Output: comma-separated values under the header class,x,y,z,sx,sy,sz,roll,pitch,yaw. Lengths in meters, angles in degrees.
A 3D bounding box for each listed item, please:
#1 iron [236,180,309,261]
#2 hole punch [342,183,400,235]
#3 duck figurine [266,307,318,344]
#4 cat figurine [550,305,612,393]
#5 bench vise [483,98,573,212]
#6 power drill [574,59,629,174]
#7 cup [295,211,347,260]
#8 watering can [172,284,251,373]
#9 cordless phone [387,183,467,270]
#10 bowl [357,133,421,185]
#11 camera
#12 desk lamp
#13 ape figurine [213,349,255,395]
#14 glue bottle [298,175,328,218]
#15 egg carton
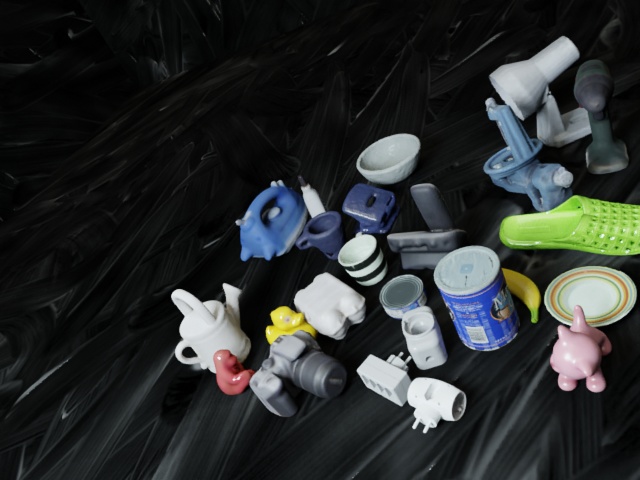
class,x,y,z,sx,sy,sz,roll,pitch,yaw
iron,-0.117,-0.067,1.420,0.118,0.142,0.258,-3,41,35
hole punch,0.118,-0.075,1.300,0.100,0.091,0.109,-2,41,35
duck figurine,-0.065,0.166,1.113,0.104,0.086,0.077,-11,37,26
cat figurine,0.355,0.148,0.788,0.067,0.118,0.128,-4,40,33
bench vise,0.398,-0.172,1.098,0.122,0.220,0.206,-45,36,-23
power drill,0.534,-0.237,1.094,0.075,0.209,0.230,-10,37,27
cup,0.012,0.005,1.268,0.118,0.095,0.091,-33,33,-6
watering can,-0.222,0.162,1.138,0.100,0.194,0.173,-7,39,31
cordless phone,0.191,-0.035,1.101,0.147,0.185,0.094,-6,39,32
bowl,0.179,-0.188,1.423,0.167,0.075,0.167,-20,34,14
camera,-0.033,0.229,0.988,0.136,0.101,0.143,12,51,46
desk lamp,0.486,-0.310,1.226,0.203,0.214,0.117,-25,33,7
ape figurine,-0.168,0.243,1.081,0.076,0.092,0.077,-30,33,-1
glue bottle,-0.010,-0.082,1.330,0.037,0.173,0.078,-24,33,8
egg carton,0.017,0.128,1.118,0.107,0.070,0.149,-40,34,-16
